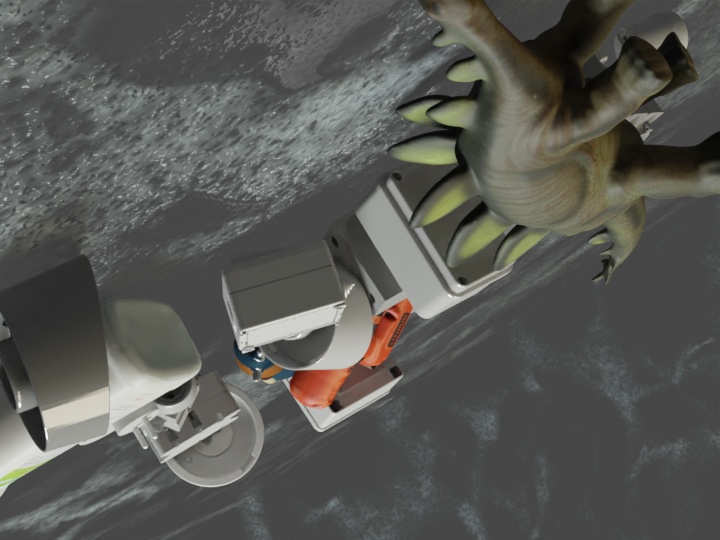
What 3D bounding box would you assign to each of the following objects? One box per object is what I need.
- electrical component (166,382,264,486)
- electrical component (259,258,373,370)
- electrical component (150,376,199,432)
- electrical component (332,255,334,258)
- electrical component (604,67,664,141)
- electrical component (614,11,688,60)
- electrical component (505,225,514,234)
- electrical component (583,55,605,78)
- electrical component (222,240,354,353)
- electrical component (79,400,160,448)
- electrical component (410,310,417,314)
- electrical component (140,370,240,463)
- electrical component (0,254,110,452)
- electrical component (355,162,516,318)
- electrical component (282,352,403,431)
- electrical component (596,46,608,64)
[{"bbox_3d":[-0.158,0.174,1.133,0.108,0.108,0.060,-30,175,-17],"label":"electrical component"},{"bbox_3d":[-0.041,0.036,0.886,0.099,0.099,0.064,-39,161,29],"label":"electrical component"},{"bbox_3d":[-0.169,0.109,0.955,0.055,0.048,0.066,106,7,-65],"label":"electrical component"},{"bbox_3d":[0.000,0.000,0.942,0.095,0.059,0.053,-33,169,-4],"label":"electrical component"},{"bbox_3d":[0.203,-0.128,0.958,0.089,0.061,0.150,-40,167,30],"label":"electrical component"},{"bbox_3d":[0.235,-0.185,0.871,0.046,0.040,0.040,-22,165,-23],"label":"electrical component"},{"bbox_3d":[0.173,-0.059,1.205,0.089,0.050,0.056,-38,168,24],"label":"electrical component"},{"bbox_3d":[0.138,-0.129,0.786,0.050,0.055,0.089,-30,169,-15],"label":"electrical component"},{"bbox_3d":[-0.053,0.015,0.807,0.096,0.061,0.061,-16,165,-11],"label":"electrical component"},{"bbox_3d":[-0.181,0.104,0.838,0.052,0.073,0.138,-23,165,-45],"label":"electrical component"},{"bbox_3d":[0.042,0.035,1.265,0.064,0.042,0.081,-31,169,5],"label":"electrical component"},{"bbox_3d":[-0.173,0.142,1.074,0.089,0.055,0.050,-30,168,-18],"label":"electrical component"},{"bbox_3d":[-0.165,0.047,0.592,0.064,0.099,0.099,-21,164,-27],"label":"electrical component"},{"bbox_3d":[0.060,-0.030,0.848,0.078,0.113,0.057,-25,169,-37],"label":"electrical component"},{"bbox_3d":[-0.027,0.105,1.192,0.109,0.108,0.056,-26,164,-35],"label":"electrical component"},{"bbox_3d":[0.176,-0.140,0.852,0.066,0.055,0.048,-34,169,2],"label":"electrical component"}]
